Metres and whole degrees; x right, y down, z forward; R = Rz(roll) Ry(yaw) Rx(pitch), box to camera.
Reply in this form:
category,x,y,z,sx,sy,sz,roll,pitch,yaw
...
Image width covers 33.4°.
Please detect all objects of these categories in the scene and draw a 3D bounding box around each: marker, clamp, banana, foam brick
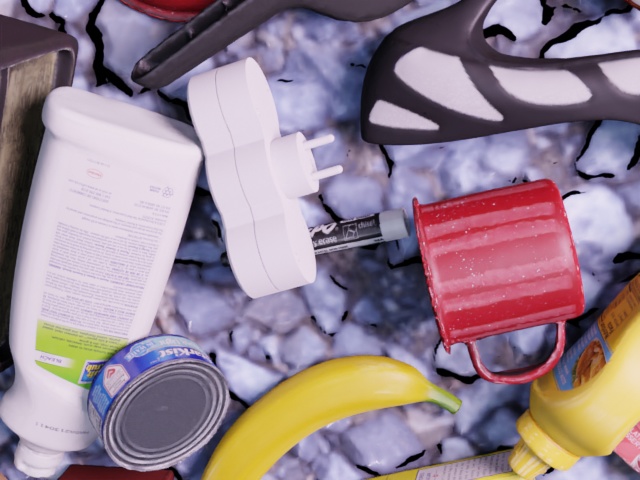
category,x,y,z,sx,sy,sz,roll,pitch,yaw
marker,-0.004,0.001,0.664,0.121,0.020,0.020,-12,101,14
clamp,-0.012,-0.153,0.587,0.209,0.036,0.165,0,131,-14
banana,-0.011,0.123,0.684,0.198,0.037,0.069,-29,89,16
foam brick,-0.140,0.187,0.719,0.078,0.051,0.053,2,103,10

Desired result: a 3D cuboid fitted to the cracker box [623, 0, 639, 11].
category,x,y,z,sx,sy,sz,roll,pitch,yaw
cracker box,0.151,-0.207,0.482,0.164,0.214,0.072,34,71,2

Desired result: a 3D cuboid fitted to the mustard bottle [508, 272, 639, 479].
category,x,y,z,sx,sy,sz,roll,pitch,yaw
mustard bottle,0.175,0.065,0.604,0.058,0.096,0.192,39,107,-1

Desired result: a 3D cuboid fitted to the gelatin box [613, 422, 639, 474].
category,x,y,z,sx,sy,sz,roll,pitch,yaw
gelatin box,0.223,0.119,0.642,0.089,0.030,0.073,43,107,-2

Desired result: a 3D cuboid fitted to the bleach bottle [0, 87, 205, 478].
category,x,y,z,sx,sy,sz,roll,pitch,yaw
bleach bottle,-0.155,0.038,0.674,0.102,0.068,0.251,17,109,-15

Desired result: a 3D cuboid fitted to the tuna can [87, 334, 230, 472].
category,x,y,z,sx,sy,sz,roll,pitch,yaw
tuna can,-0.102,0.102,0.675,0.034,0.085,0.086,44,114,45

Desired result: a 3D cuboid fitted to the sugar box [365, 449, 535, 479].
category,x,y,z,sx,sy,sz,roll,pitch,yaw
sugar box,0.057,0.198,0.687,0.176,0.048,0.093,-14,100,18

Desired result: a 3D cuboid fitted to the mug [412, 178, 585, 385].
category,x,y,z,sx,sy,sz,roll,pitch,yaw
mug,0.105,0.024,0.608,0.081,0.093,0.117,-13,81,9

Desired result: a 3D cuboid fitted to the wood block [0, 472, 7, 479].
category,x,y,z,sx,sy,sz,roll,pitch,yaw
wood block,-0.224,0.247,0.730,0.090,0.090,0.206,-40,93,17

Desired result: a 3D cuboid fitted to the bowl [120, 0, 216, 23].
category,x,y,z,sx,sy,sz,roll,pitch,yaw
bowl,-0.085,-0.205,0.611,0.162,0.055,0.162,3,104,10
